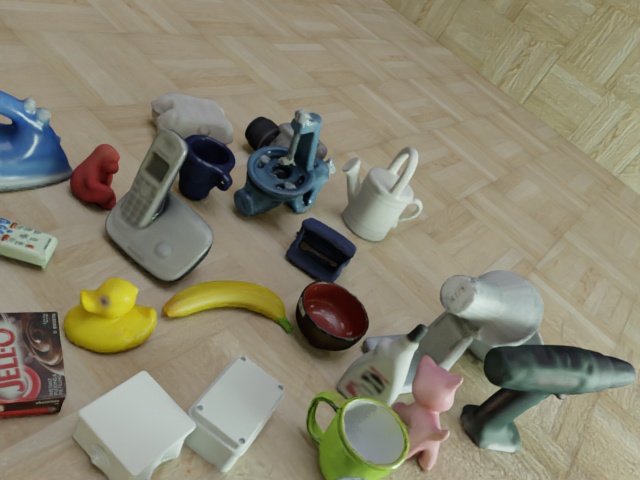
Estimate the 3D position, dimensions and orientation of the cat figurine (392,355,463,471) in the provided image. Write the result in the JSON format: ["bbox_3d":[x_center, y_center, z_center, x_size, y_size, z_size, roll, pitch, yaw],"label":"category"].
[{"bbox_3d":[0.154,0.231,0.793,0.067,0.117,0.128,23,35,-14],"label":"cat figurine"}]

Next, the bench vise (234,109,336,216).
[{"bbox_3d":[-0.044,-0.146,1.015,0.121,0.219,0.208,37,34,7],"label":"bench vise"}]

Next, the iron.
[{"bbox_3d":[-0.453,-0.152,0.762,0.259,0.141,0.118,2,44,-37],"label":"iron"}]

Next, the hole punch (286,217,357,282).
[{"bbox_3d":[0.009,0.004,0.985,0.108,0.091,0.101,33,34,1],"label":"hole punch"}]

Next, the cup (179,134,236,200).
[{"bbox_3d":[-0.191,-0.105,0.956,0.092,0.095,0.117,-11,53,-46],"label":"cup"}]

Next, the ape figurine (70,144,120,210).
[{"bbox_3d":[-0.323,-0.100,0.846,0.076,0.092,0.078,24,35,-13],"label":"ape figurine"}]

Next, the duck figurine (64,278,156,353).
[{"bbox_3d":[-0.244,0.082,0.686,0.105,0.086,0.077,8,41,-32],"label":"duck figurine"}]

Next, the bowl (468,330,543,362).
[{"bbox_3d":[0.313,0.174,1.031,0.168,0.074,0.167,22,35,-16],"label":"bowl"}]

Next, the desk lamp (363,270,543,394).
[{"bbox_3d":[0.209,0.133,0.874,0.204,0.213,0.117,3,44,-37],"label":"desk lamp"}]

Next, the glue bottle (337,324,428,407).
[{"bbox_3d":[0.092,0.168,0.772,0.078,0.173,0.037,38,34,9],"label":"glue bottle"}]

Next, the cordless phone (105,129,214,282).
[{"bbox_3d":[-0.206,-0.047,0.791,0.147,0.185,0.094,38,34,8],"label":"cordless phone"}]

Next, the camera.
[{"bbox_3d":[-0.073,-0.197,1.162,0.136,0.100,0.143,44,36,17],"label":"camera"}]

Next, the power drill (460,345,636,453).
[{"bbox_3d":[0.318,0.228,0.847,0.230,0.208,0.075,16,37,-24],"label":"power drill"}]

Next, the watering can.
[{"bbox_3d":[0.124,-0.100,1.115,0.173,0.194,0.100,10,40,-30],"label":"watering can"}]

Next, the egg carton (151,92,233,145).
[{"bbox_3d":[-0.241,-0.222,1.086,0.151,0.069,0.107,2,45,-38],"label":"egg carton"}]
